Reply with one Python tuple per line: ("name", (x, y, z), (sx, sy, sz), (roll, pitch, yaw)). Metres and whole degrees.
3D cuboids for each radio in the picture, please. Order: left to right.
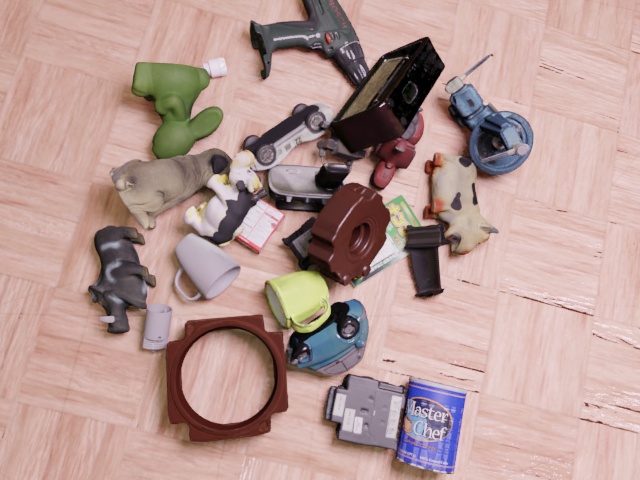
("radio", (0.130, -0.270, 0.990), (0.073, 0.131, 0.229), (47, 59, -27))

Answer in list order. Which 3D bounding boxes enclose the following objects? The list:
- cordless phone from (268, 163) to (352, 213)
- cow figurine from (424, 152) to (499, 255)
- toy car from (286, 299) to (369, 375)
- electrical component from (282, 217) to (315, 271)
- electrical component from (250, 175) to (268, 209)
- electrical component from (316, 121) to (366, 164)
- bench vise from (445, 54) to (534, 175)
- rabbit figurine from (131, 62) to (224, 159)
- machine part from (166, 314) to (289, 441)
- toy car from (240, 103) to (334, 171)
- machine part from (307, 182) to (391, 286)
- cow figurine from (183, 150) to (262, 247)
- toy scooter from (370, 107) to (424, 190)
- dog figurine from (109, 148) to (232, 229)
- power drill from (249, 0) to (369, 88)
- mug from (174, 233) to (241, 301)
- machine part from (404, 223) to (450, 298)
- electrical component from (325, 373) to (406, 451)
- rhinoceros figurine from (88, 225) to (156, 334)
("cordless phone", (-0.019, -0.107, 0.950), (0.147, 0.184, 0.088), (5, 84, -7))
("cow figurine", (0.269, -0.066, 1.032), (0.127, 0.085, 0.195), (3, 75, -4))
("toy car", (0.026, 0.184, 0.945), (0.162, 0.109, 0.102), (-35, 103, -3))
("electrical component", (-0.002, -0.003, 0.991), (0.119, 0.047, 0.075), (-32, 82, 1))
("electrical component", (-0.144, -0.078, 0.986), (0.094, 0.021, 0.063), (-29, 57, 5))
("electrical component", (0.039, -0.178, 1.019), (0.102, 0.045, 0.078), (2, 79, -38))
("bench vise", (0.320, -0.208, 0.993), (0.129, 0.241, 0.223), (-26, 109, 10))
("rabbit figurine", (-0.262, -0.230, 0.995), (0.159, 0.121, 0.170), (0, 98, -14))
("machine part", (-0.158, 0.232, 0.919), (0.201, 0.087, 0.201), (-3, 80, -9))
("toy car", (-0.065, -0.195, 1.015), (0.202, 0.074, 0.056), (-36, 130, -11))
("machine part", (0.055, -0.009, 0.936), (0.056, 0.179, 0.179), (26, 75, 35))
("cow figurine", (-0.151, -0.070, 0.926), (0.098, 0.068, 0.167), (43, 110, 3))
("toy scooter", (0.151, -0.187, 1.011), (0.075, 0.135, 0.184), (24, 76, -1))
("dog figurine", (-0.248, -0.115, 0.934), (0.191, 0.172, 0.121), (-29, 95, -4))
("power drill", (-0.023, -0.379, 1.053), (0.207, 0.086, 0.232), (-19, 88, -6))
("mug", (-0.213, 0.048, 0.956), (0.109, 0.080, 0.107), (-45, 76, 4))
("machine part", (0.202, 0.039, 1.005), (0.084, 0.039, 0.138), (-2, 96, 23))
("electrical component", (0.078, 0.298, 0.947), (0.134, 0.058, 0.115), (13, 76, 2))
("rhinoceros figurine", (-0.348, 0.065, 0.932), (0.112, 0.073, 0.190), (-9, 80, -10))
